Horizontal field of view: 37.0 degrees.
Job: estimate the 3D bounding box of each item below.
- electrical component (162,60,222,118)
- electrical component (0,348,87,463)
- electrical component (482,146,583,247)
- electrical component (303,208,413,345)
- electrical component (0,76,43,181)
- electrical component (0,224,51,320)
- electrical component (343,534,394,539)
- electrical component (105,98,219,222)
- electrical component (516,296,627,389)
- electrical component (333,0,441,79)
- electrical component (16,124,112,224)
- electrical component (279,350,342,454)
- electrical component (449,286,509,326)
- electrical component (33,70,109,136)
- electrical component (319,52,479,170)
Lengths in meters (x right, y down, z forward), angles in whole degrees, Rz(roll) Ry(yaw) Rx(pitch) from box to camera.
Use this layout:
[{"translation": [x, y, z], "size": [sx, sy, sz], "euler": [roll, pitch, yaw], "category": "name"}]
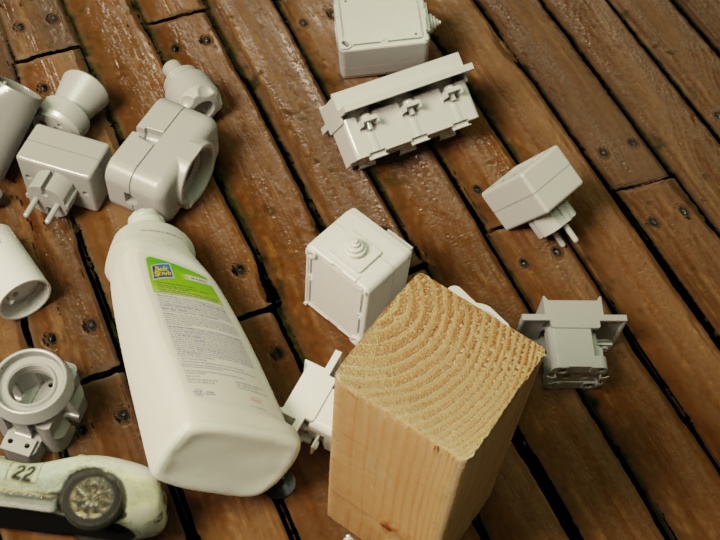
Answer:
[{"translation": [-0.153, -0.160, 0.948], "size": [0.043, 0.043, 0.062], "euler": [-27, 61, -20], "category": "electrical component"}, {"translation": [-0.230, 0.092, 0.767], "size": [0.058, 0.057, 0.078], "euler": [15, 57, 7], "category": "electrical component"}, {"translation": [0.152, -0.052, 0.888], "size": [0.047, 0.066, 0.076], "euler": [-38, 95, -25], "category": "electrical component"}, {"translation": [0.000, 0.000, 0.819], "size": [0.062, 0.096, 0.061], "euler": [38, 61, 19], "category": "electrical component"}, {"translation": [-0.305, -0.123, 0.903], "size": [0.044, 0.077, 0.079], "euler": [25, 10, -25], "category": "electrical component"}, {"translation": [-0.279, -0.005, 0.836], "size": [0.043, 0.043, 0.081], "euler": [-31, 63, -22], "category": "electrical component"}, {"translation": [0.006, 0.217, 0.696], "size": [0.061, 0.061, 0.096], "euler": [-2, 56, -5], "category": "electrical component"}, {"translation": [-0.160, -0.089, 0.894], "size": [0.059, 0.053, 0.095], "euler": [23, 58, 11], "category": "electrical component"}, {"translation": [0.162, 0.057, 0.825], "size": [0.081, 0.042, 0.063], "euler": [0, 60, -3], "category": "electrical component"}, {"translation": [0.026, -0.216, 0.984], "size": [0.096, 0.061, 0.061], "euler": [-6, 71, -1], "category": "electrical component"}, {"translation": [-0.248, -0.070, 0.879], "size": [0.066, 0.047, 0.076], "euler": [16, 57, 7], "category": "electrical component"}, {"translation": [-0.023, 0.105, 0.781], "size": [0.064, 0.042, 0.081], "euler": [24, 59, 10], "category": "electrical component"}, {"translation": [0.082, 0.062, 0.808], "size": [0.050, 0.055, 0.089], "euler": [-35, 65, -24], "category": "electrical component"}, {"translation": [-0.249, -0.138, 0.926], "size": [0.045, 0.045, 0.055], "euler": [20, 58, 9], "category": "electrical component"}, {"translation": [0.036, -0.135, 0.928], "size": [0.121, 0.079, 0.063], "euler": [-21, 89, -17], "category": "electrical component"}]
